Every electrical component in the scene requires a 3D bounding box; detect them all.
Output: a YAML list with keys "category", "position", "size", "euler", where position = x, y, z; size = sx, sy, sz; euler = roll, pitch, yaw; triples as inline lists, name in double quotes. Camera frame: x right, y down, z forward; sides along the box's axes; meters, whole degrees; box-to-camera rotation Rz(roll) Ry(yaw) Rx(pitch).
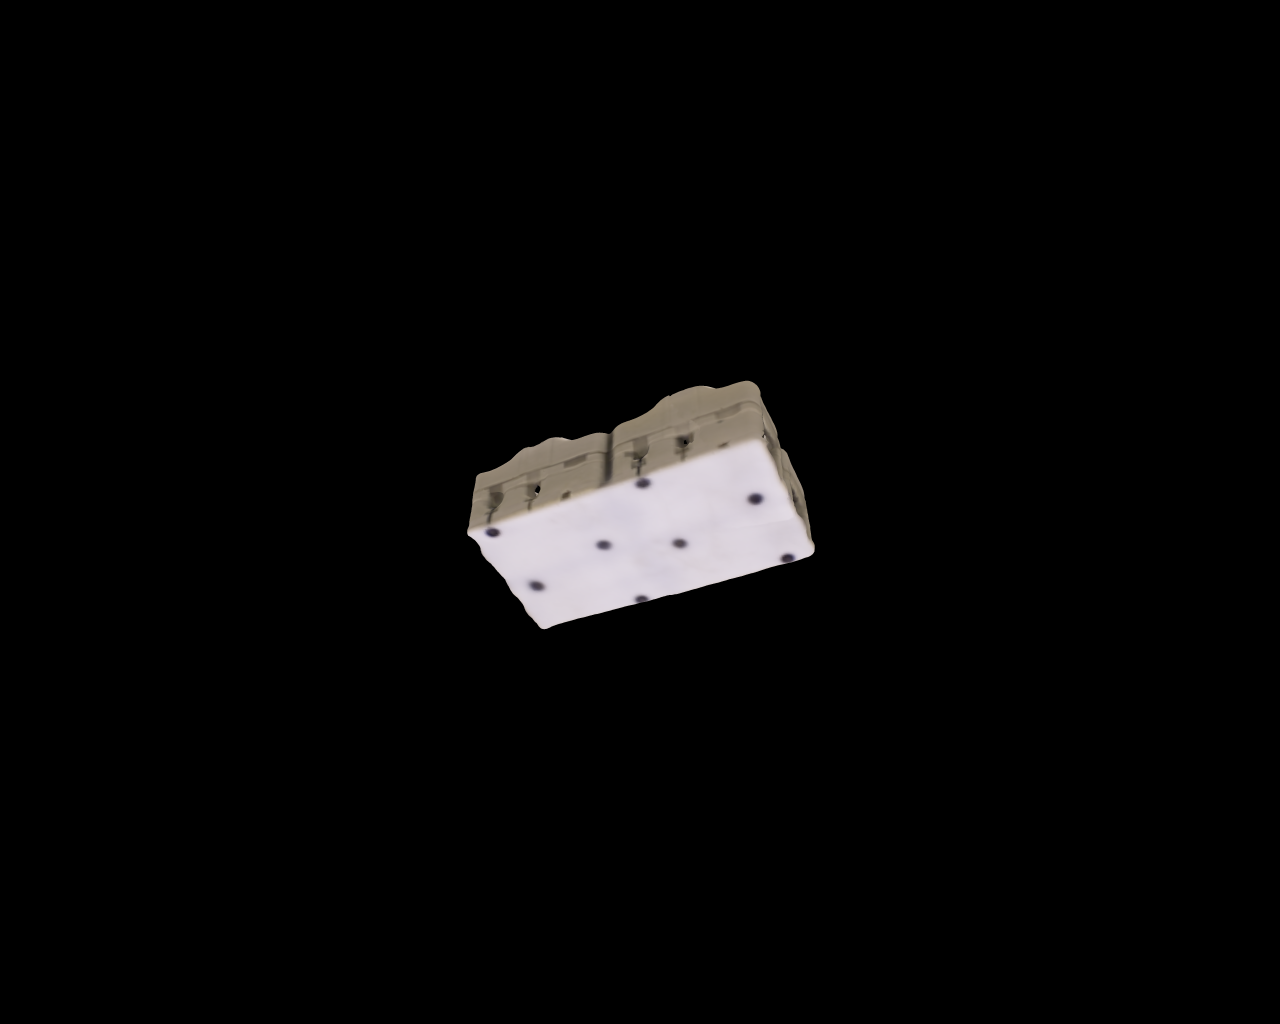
- category: "electrical component"
  position: [0.001, -0.003, 0.650]
  size: [0.186, 0.060, 0.105]
  euler: [-17, -48, 16]
